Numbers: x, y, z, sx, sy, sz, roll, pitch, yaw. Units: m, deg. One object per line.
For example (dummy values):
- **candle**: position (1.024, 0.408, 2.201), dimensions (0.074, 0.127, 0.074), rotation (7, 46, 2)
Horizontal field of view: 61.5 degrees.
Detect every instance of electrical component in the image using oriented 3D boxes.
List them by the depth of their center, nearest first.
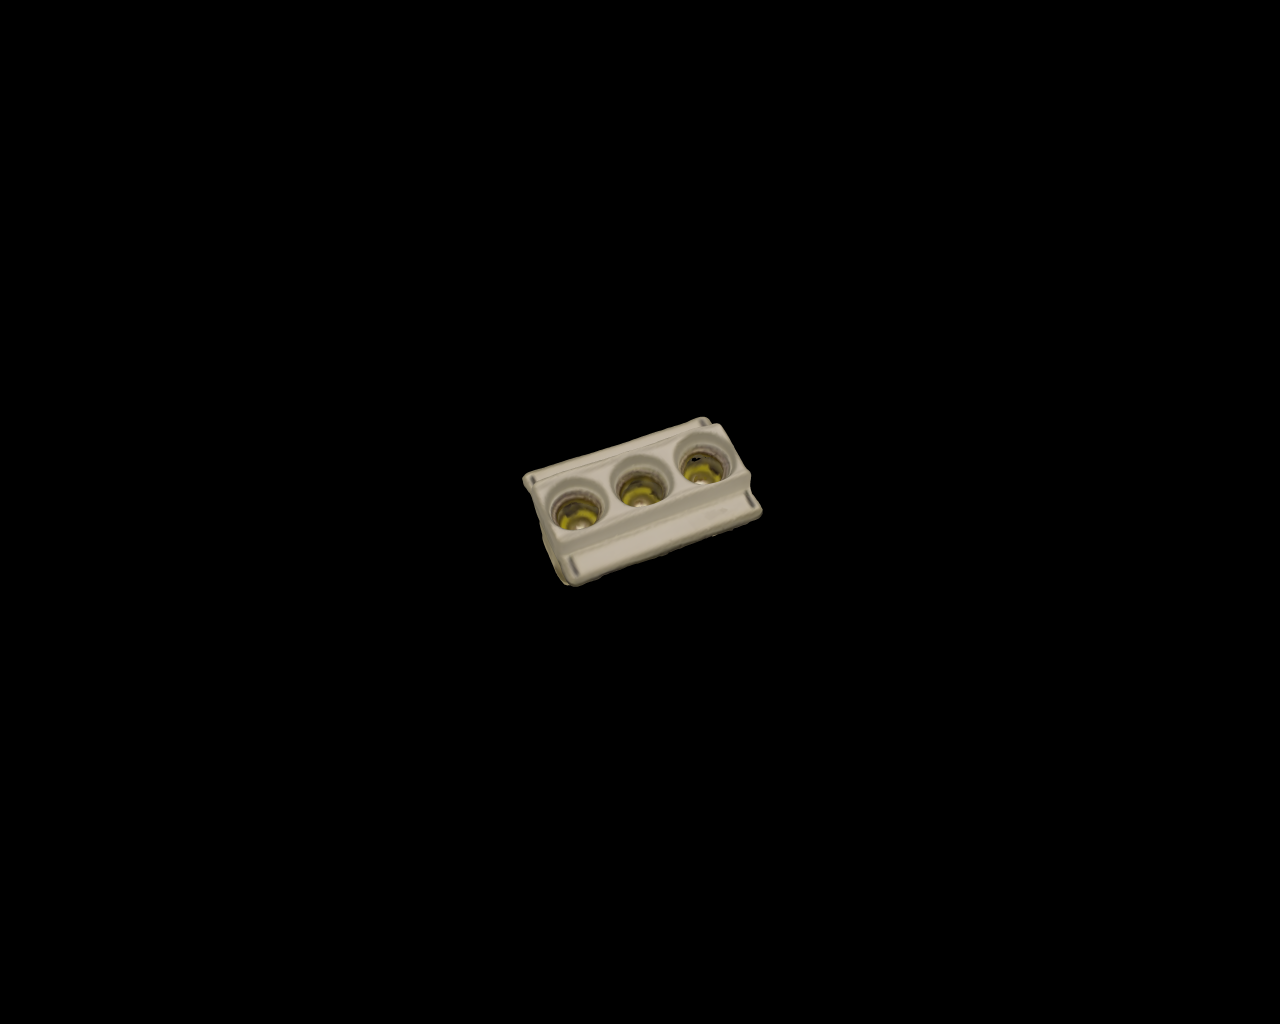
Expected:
- **electrical component**: position (0.001, -0.003, 0.650), dimensions (0.121, 0.079, 0.063), rotation (-20, -31, -13)
